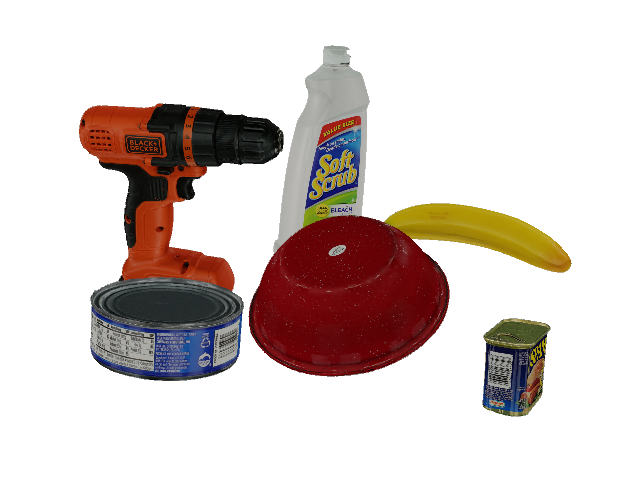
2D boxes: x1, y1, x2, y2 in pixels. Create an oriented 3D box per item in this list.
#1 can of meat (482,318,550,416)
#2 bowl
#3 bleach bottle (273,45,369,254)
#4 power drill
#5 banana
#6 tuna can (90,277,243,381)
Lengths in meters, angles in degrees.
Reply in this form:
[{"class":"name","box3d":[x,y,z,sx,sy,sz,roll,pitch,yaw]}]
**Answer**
[{"class":"can of meat","box3d":[0.218,0.141,1.193,0.058,0.084,0.102,7,12,25]},{"class":"bowl","box3d":[0.018,0.029,0.832,0.162,0.055,0.162,-8,38,6]},{"class":"bleach bottle","box3d":[0.003,-0.099,1.241,0.102,0.251,0.068,-4,20,-21]},{"class":"power drill","box3d":[-0.121,-0.034,0.974,0.184,0.188,0.057,6,29,12]},{"class":"banana","box3d":[0.148,-0.005,1.044,0.198,0.037,0.069,8,46,18]},{"class":"tuna can","box3d":[-0.087,0.049,0.605,0.086,0.034,0.086,4,14,-1]}]
